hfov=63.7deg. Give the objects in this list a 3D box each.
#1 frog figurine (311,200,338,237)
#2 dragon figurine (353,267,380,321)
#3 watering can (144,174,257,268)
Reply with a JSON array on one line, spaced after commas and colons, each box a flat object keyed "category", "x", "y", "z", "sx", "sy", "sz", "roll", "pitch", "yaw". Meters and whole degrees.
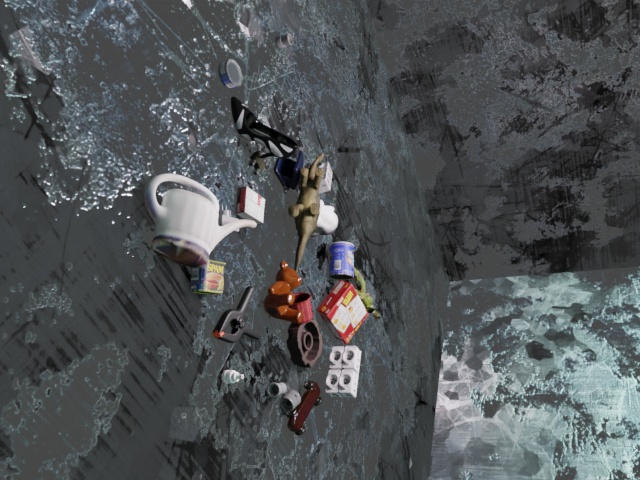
[{"category": "frog figurine", "x": 0.006, "y": -0.101, "z": 2.016, "sx": 0.139, "sy": 0.123, "sz": 0.156, "roll": -34, "pitch": 127, "yaw": -43}, {"category": "dragon figurine", "x": 0.163, "y": 0.229, "z": 2.305, "sx": 0.402, "sy": 0.122, "sz": 0.249, "roll": 56, "pitch": 18, "yaw": -46}, {"category": "watering can", "x": -0.300, "y": -0.032, "z": 1.312, "sx": 0.344, "sy": 0.103, "sz": 0.229, "roll": 30, "pitch": 53, "yaw": -40}]
